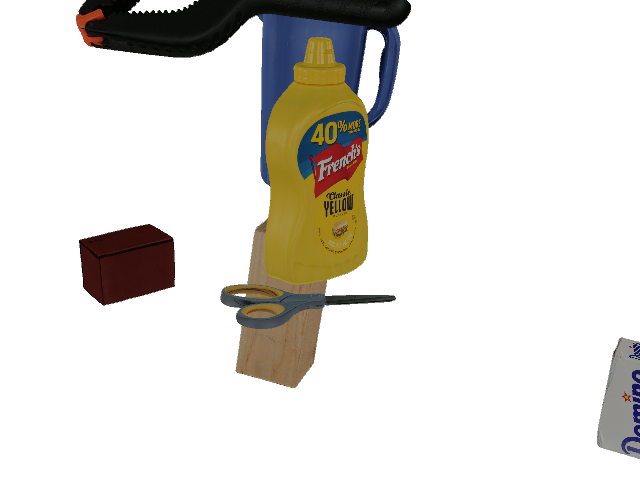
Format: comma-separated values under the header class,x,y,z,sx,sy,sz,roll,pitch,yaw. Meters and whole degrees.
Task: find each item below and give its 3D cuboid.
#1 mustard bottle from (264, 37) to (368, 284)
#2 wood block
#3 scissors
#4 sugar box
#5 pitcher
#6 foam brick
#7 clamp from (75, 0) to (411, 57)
class,x,y,z,sx,sy,sz,roll,pitch,yaw
mustard bottle,-0.002,-0.066,0.859,0.096,0.192,0.058,-16,24,-41
wood block,-0.048,0.079,1.438,0.090,0.206,0.090,14,20,12
scissors,-0.012,0.076,1.192,0.201,0.016,0.096,5,24,-3
sugar box,0.323,0.149,0.879,0.176,0.093,0.048,12,24,20
pitcher,-0.003,-0.182,1.317,0.144,0.243,0.149,-10,29,-29
foam brick,-0.186,0.022,1.027,0.078,0.051,0.053,-15,25,-30
clamp,-0.055,-0.170,0.702,0.210,0.164,0.036,-31,-17,-9
